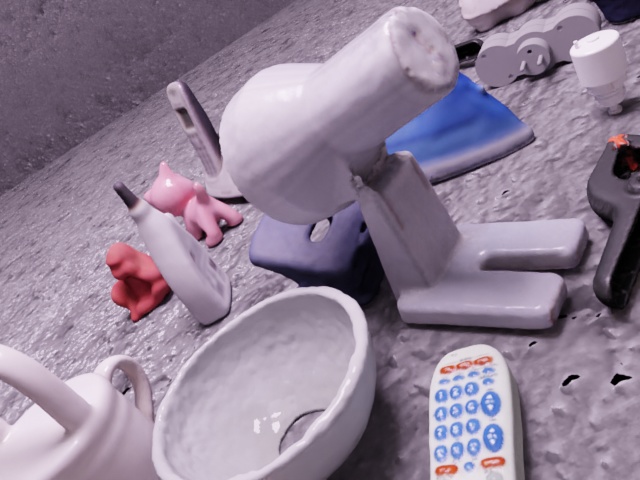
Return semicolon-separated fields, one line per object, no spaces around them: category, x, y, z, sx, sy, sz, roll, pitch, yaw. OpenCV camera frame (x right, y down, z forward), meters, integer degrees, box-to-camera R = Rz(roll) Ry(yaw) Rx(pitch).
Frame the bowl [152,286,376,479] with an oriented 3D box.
bowl;-0.025;0.114;0.389;0.167;0.075;0.167;-26;28;15

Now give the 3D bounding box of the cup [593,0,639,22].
cup;0.345;-0.302;0.636;0.117;0.095;0.091;-28;27;11

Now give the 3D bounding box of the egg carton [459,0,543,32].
egg carton;0.283;-0.379;0.859;0.150;0.069;0.107;-23;29;22

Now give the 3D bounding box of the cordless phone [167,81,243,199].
cordless phone;-0.151;-0.152;0.841;0.147;0.185;0.094;1;44;49

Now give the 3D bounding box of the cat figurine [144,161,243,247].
cat figurine;-0.186;-0.055;0.797;0.127;0.118;0.067;2;44;50

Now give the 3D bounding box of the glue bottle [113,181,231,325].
glue bottle;-0.155;0.007;0.599;0.037;0.173;0.078;-29;27;9

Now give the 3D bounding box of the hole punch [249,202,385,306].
hole punch;0.005;0.002;0.521;0.100;0.091;0.109;-15;33;33

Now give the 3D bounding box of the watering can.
watering can;-0.169;0.142;0.370;0.101;0.194;0.172;-30;27;9

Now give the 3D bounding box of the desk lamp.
desk lamp;0.052;-0.047;0.412;0.202;0.214;0.118;-5;39;44

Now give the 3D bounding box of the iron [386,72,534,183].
iron;0.080;-0.139;0.612;0.257;0.142;0.119;-8;37;41

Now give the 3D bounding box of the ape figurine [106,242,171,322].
ape figurine;-0.231;0.043;0.714;0.077;0.092;0.076;-14;33;35
